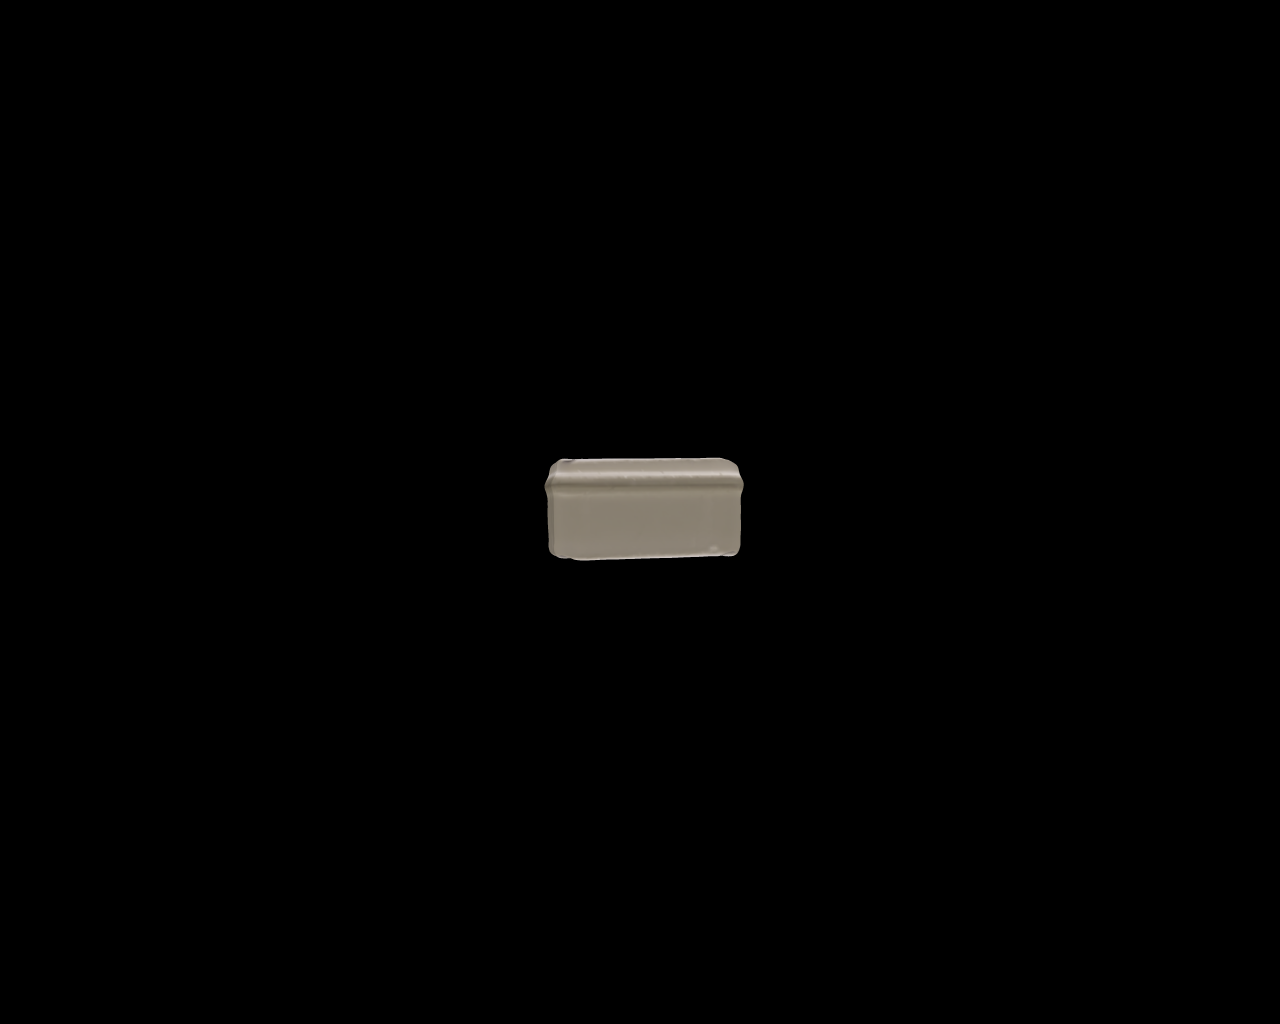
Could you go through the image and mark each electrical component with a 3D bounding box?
[{"bbox_3d":[0.001,-0.003,0.650,0.113,0.057,0.078,0,0,-9],"label":"electrical component"}]
